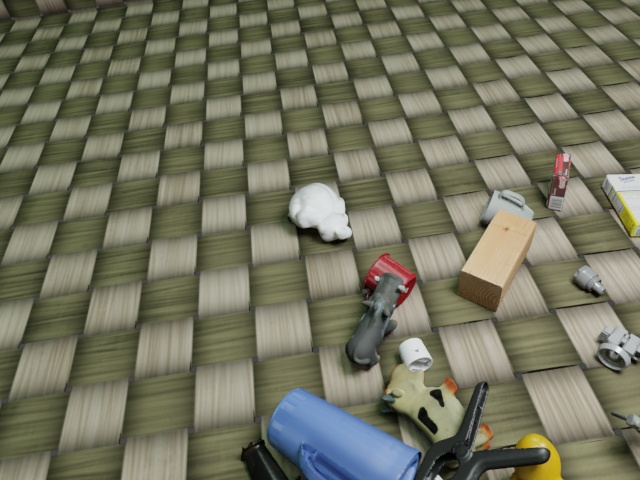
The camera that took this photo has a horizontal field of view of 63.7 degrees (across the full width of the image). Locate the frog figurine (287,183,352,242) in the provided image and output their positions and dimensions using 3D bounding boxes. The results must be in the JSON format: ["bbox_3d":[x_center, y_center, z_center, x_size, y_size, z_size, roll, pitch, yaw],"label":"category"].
[{"bbox_3d":[0.004,-0.062,1.241,0.138,0.120,0.162,-10,32,-30],"label":"frog figurine"}]
